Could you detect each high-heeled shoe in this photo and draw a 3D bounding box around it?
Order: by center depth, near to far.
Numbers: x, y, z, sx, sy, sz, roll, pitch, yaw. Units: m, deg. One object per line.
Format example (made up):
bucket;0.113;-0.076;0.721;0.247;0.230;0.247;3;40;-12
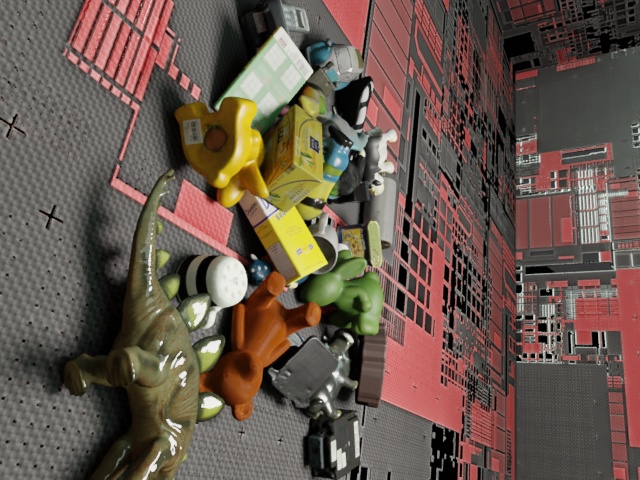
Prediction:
high-heeled shoe;0.088;-0.285;1.263;0.249;0.086;0.145;-51;131;-44

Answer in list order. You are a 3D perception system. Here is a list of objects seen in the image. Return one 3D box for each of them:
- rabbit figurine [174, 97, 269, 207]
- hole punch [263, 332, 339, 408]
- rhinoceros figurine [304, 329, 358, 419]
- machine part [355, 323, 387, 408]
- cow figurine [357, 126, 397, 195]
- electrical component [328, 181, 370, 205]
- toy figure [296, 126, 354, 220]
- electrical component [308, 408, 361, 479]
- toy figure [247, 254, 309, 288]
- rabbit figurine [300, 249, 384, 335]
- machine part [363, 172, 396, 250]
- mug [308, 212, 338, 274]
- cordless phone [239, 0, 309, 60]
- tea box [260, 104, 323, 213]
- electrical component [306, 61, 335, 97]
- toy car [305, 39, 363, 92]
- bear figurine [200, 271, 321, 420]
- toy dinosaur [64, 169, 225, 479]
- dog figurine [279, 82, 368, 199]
rabbit figurine;-0.128;-0.139;0.845;0.173;0.122;0.162;-30;104;-78
hole punch;-0.048;0.218;0.960;0.116;0.092;0.142;-47;134;-14
rhinoceros figurine;0.016;0.263;1.063;0.112;0.073;0.190;56;41;-22
machine part;0.106;0.265;1.152;0.179;0.056;0.179;3;93;-88
cow figurine;0.119;-0.170;1.232;0.098;0.068;0.167;-29;133;-42
electrical component;0.074;-0.106;1.212;0.119;0.075;0.047;-11;95;-55
toy figure;-0.004;-0.120;1.003;0.082;0.180;0.089;24;23;-34
electrical component;0.027;0.402;1.062;0.134;0.058;0.115;11;74;-58
toy figure;-0.078;0.057;0.945;0.154;0.064;0.057;0;123;-55
rabbit figurine;0.046;0.103;1.073;0.170;0.121;0.159;20;93;-34
machine part;0.145;-0.067;1.320;0.079;0.079;0.243;36;56;-52
mug;-0.002;-0.003;1.051;0.107;0.081;0.109;-76;170;-68
cordless phone;-0.061;-0.380;1.028;0.184;0.089;0.146;-37;117;-60
tea box;-0.050;-0.144;0.933;0.068;0.098;0.170;31;40;-30
electrical component;0.001;-0.325;1.118;0.063;0.094;0.021;44;7;-37
toy car;0.042;-0.381;1.179;0.161;0.103;0.109;-24;106;-56
bear figurine;-0.099;0.165;0.832;0.120;0.132;0.196;42;40;-14
toy dinosaur;-0.209;0.149;0.675;0.198;0.105;0.470;-20;111;-66
dog figurine;-0.006;-0.201;1.069;0.219;0.109;0.191;30;62;-49
